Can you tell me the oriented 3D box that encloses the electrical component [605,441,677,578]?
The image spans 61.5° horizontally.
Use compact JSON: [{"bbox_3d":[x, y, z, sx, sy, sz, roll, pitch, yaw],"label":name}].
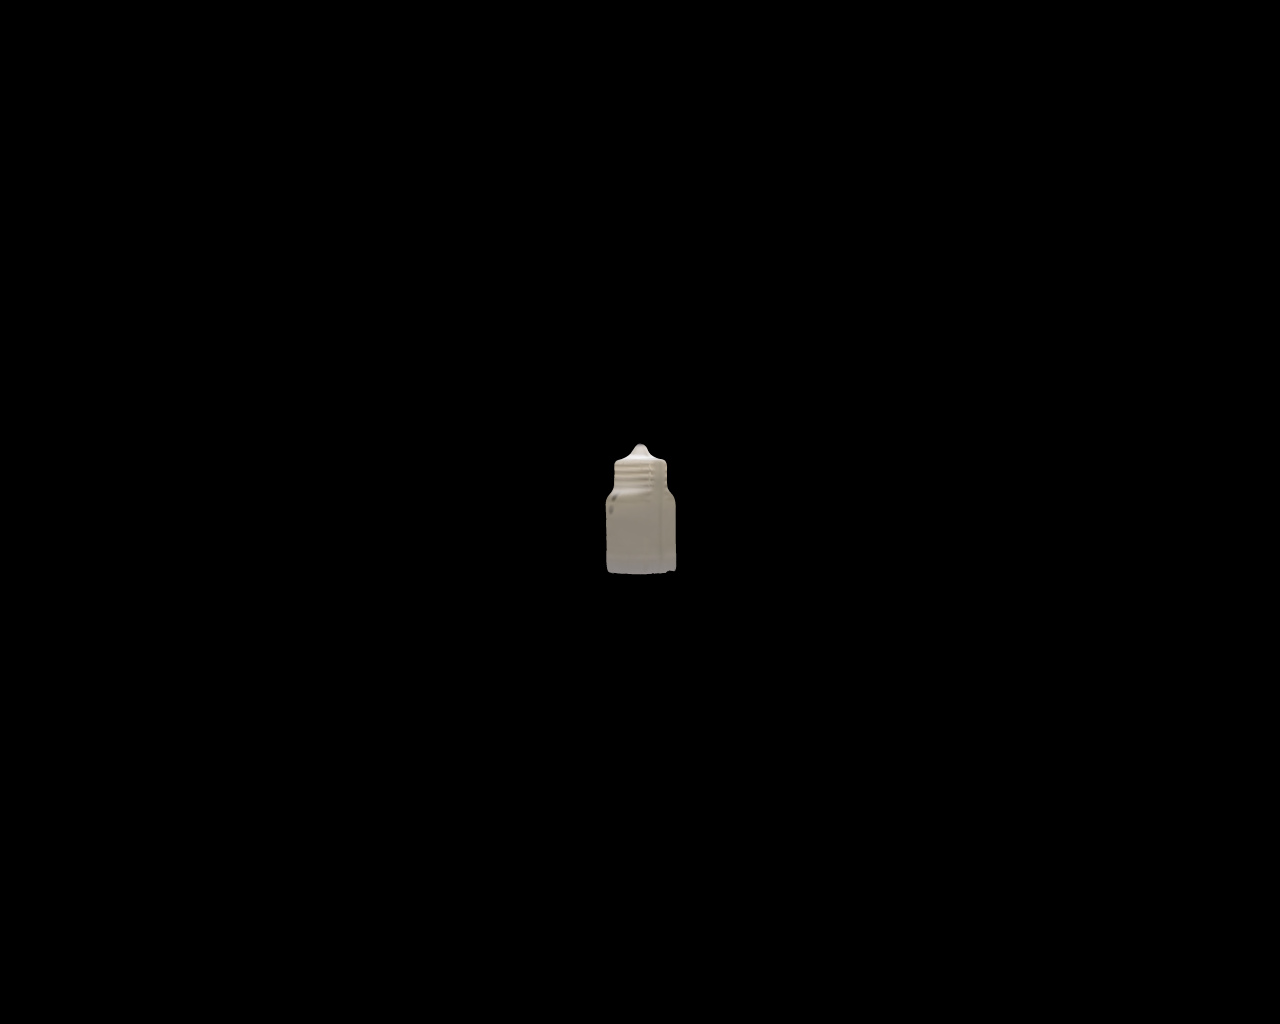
[{"bbox_3d":[0.001,-0.003,0.650,0.043,0.081,0.043,0,2,0],"label":"electrical component"}]
